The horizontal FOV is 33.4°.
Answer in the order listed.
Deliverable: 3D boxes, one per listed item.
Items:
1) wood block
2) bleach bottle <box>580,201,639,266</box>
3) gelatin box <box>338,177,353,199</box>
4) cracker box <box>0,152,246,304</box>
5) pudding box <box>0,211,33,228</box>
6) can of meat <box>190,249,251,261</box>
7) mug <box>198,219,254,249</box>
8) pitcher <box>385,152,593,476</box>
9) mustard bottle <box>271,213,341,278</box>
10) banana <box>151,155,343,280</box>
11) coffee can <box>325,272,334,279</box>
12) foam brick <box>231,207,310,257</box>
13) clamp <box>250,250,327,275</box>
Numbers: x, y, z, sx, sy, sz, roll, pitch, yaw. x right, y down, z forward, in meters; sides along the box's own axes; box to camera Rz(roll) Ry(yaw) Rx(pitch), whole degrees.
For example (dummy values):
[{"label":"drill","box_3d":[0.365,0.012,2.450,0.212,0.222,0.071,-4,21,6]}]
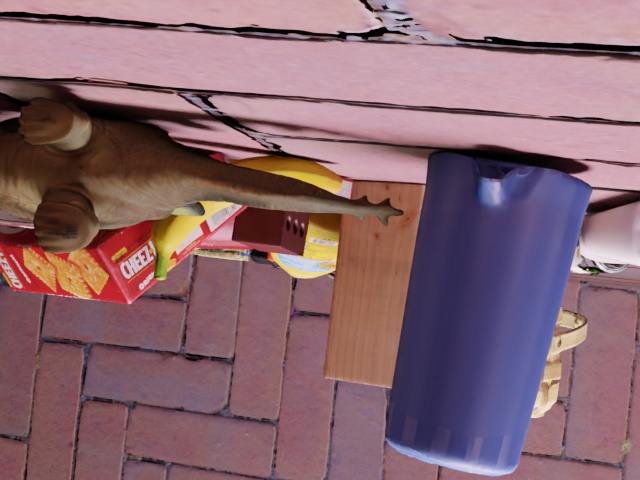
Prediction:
[{"label":"wood block","box_3d":[0.071,0.047,1.116,0.090,0.206,0.090,5,177,25]},{"label":"bleach bottle","box_3d":[0.319,-0.002,1.063,0.102,0.068,0.251,6,179,-1]},{"label":"gelatin box","box_3d":[-0.021,-0.053,1.082,0.089,0.030,0.073,10,175,-44]},{"label":"cracker box","box_3d":[-0.202,-0.018,1.032,0.214,0.072,0.164,3,-143,46]},{"label":"pudding box","box_3d":[-0.283,-0.059,0.966,0.114,0.090,0.039,6,174,16]},{"label":"can of meat","box_3d":[-0.142,-0.017,1.498,0.102,0.084,0.057,7,177,3]},{"label":"mug","box_3d":[-0.108,-0.037,1.147,0.081,0.093,0.117,2,-151,-17]},{"label":"pitcher","box_3d":[0.132,0.059,0.863,0.149,0.243,0.145,15,176,-28]},{"label":"mustard bottle","box_3d":[-0.008,0.001,1.257,0.096,0.058,0.192,9,156,-11]},{"label":"banana","box_3d":[-0.074,-0.037,0.952,0.197,0.069,0.037,-27,-157,-18]},{"label":"coffee can","box_3d":[0.055,0.008,1.390,0.103,0.103,0.140,6,177,14]},{"label":"foam brick","box_3d":[-0.047,-0.016,1.057,0.051,0.053,0.078,8,175,17]},{"label":"clamp","box_3d":[-0.036,0.023,1.413,0.120,0.039,0.171,4,178,0]}]
